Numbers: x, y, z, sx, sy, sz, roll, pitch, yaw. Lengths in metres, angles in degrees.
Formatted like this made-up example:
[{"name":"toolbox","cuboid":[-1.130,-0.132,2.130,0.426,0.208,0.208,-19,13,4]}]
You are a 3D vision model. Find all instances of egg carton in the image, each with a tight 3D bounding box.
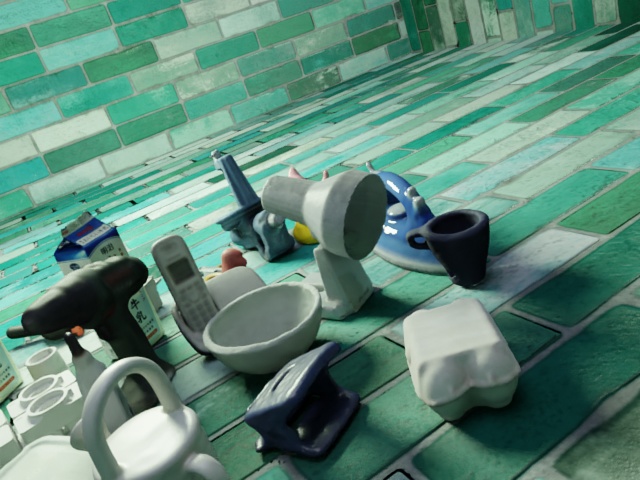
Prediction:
[{"name":"egg carton","cuboid":[0.146,0.123,0.618,0.107,0.069,0.150,-17,21,5]}]

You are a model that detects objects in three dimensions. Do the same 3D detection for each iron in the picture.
[{"name":"iron","cuboid":[0.138,-0.046,0.934,0.119,0.142,0.257,-23,22,-11]}]

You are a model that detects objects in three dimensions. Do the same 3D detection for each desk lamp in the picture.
[{"name":"desk lamp","cuboid":[0.008,0.003,0.824,0.202,0.214,0.118,-1,28,39]}]

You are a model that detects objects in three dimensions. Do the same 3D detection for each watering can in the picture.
[{"name":"watering can","cuboid":[-0.157,0.196,0.518,0.172,0.194,0.101,-13,22,14]}]

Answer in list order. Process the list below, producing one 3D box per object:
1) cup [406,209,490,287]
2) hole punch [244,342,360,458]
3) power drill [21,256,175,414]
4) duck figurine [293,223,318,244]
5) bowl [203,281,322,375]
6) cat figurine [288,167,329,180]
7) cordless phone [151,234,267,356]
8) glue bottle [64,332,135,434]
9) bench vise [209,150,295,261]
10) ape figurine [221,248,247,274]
[{"name":"cup","cuboid":[0.185,0.018,0.805,0.117,0.095,0.092,-10,23,23]},{"name":"hole punch","cuboid":[-0.027,0.168,0.621,0.100,0.091,0.109,-3,26,35]},{"name":"power drill","cuboid":[-0.281,0.126,0.770,0.075,0.209,0.229,-14,22,13]},{"name":"duck figurine","cuboid":[-0.026,-0.047,1.149,0.077,0.086,0.104,-23,22,-10]},{"name":"bowl","cuboid":[-0.067,0.129,0.772,0.167,0.075,0.167,-16,21,7]},{"name":"cat figurine","cuboid":[-0.028,-0.109,1.257,0.128,0.118,0.067,-25,22,-16]},{"name":"cordless phone","cuboid":[-0.160,0.064,0.856,0.148,0.185,0.093,-31,25,-29]},{"name":"glue bottle","cuboid":[-0.255,0.179,0.670,0.037,0.173,0.078,-25,22,-15]},{"name":"bench vise","cuboid":[-0.133,-0.078,1.129,0.206,0.220,0.122,-1,28,38]},{"name":"ape figurine","cuboid":[-0.141,0.056,0.985,0.076,0.092,0.077,-20,21,-3]}]
